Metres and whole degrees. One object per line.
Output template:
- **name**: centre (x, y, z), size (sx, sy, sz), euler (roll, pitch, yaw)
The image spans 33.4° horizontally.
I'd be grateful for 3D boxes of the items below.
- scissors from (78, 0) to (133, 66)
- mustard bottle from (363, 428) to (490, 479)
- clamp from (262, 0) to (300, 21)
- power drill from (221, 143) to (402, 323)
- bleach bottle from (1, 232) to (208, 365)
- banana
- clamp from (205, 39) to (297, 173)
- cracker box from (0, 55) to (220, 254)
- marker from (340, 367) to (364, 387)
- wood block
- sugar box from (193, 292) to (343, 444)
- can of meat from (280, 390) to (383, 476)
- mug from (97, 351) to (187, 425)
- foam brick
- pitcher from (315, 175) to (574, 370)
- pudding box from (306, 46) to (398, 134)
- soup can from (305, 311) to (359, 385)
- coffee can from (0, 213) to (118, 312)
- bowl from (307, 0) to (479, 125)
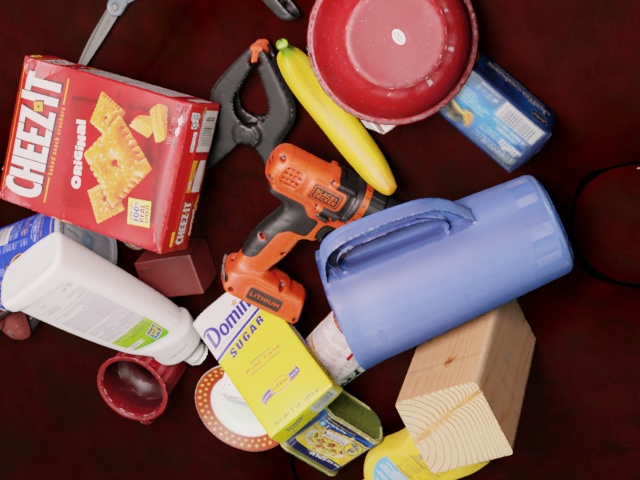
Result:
- **scissors**: centre (-0.198, -0.249, 1.139), size (0.096, 0.016, 0.202), euler (26, 122, 5)
- **mustard bottle**: centre (0.110, 0.272, 1.284), size (0.096, 0.058, 0.192), euler (40, 122, -11)
- **clamp**: centre (-0.083, -0.288, 1.068), size (0.171, 0.039, 0.120), euler (14, 115, 15)
- **power drill**: centre (-0.008, 0.001, 1.160), size (0.184, 0.057, 0.188), euler (27, 117, -17)
- **bleach bottle**: centre (-0.231, 0.086, 1.219), size (0.103, 0.068, 0.250), euler (-34, 133, 23)
- **banana**: centre (0.012, -0.128, 1.103), size (0.037, 0.069, 0.197), euler (-36, 107, 15)
- **clamp**: centre (-0.066, -0.112, 1.154), size (0.164, 0.036, 0.210), euler (19, 123, 4)
- **cracker box**: centre (-0.229, -0.094, 1.146), size (0.214, 0.072, 0.164), euler (18, 101, 18)
- **marker**: centre (0.034, 0.159, 1.274), size (0.020, 0.020, 0.121), euler (46, 121, -8)
- **wood block**: centre (0.156, 0.135, 1.110), size (0.091, 0.205, 0.090), euler (-20, 109, 27)
- **sugar box**: centre (-0.062, 0.132, 1.206), size (0.093, 0.048, 0.176), euler (-41, 63, 2)
- **can of meat**: centre (0.013, 0.227, 1.283), size (0.102, 0.057, 0.084), euler (35, 122, -27)
- **mug**: centre (-0.215, 0.174, 1.328), size (0.093, 0.081, 0.117), euler (2, 117, 18)
- **foam brick**: centre (-0.169, 0.033, 1.257), size (0.078, 0.051, 0.053), euler (-7, 113, 21)
- **pitcher**: centre (0.122, 0.022, 1.073), size (0.243, 0.149, 0.145), euler (-24, 90, 7)
- **pudding box**: centre (0.036, -0.161, 1.062), size (0.039, 0.090, 0.113), euler (-37, 102, 1)
- **soup can**: centre (0.028, 0.113, 1.223), size (0.068, 0.068, 0.102), euler (38, 122, -4)
- **coffee can**: centre (-0.328, 0.019, 1.273), size (0.140, 0.102, 0.103), euler (-18, 110, 26)
- **bowl**: centre (0.068, -0.185, 0.978), size (0.162, 0.055, 0.162), euler (0, 99, 1)
